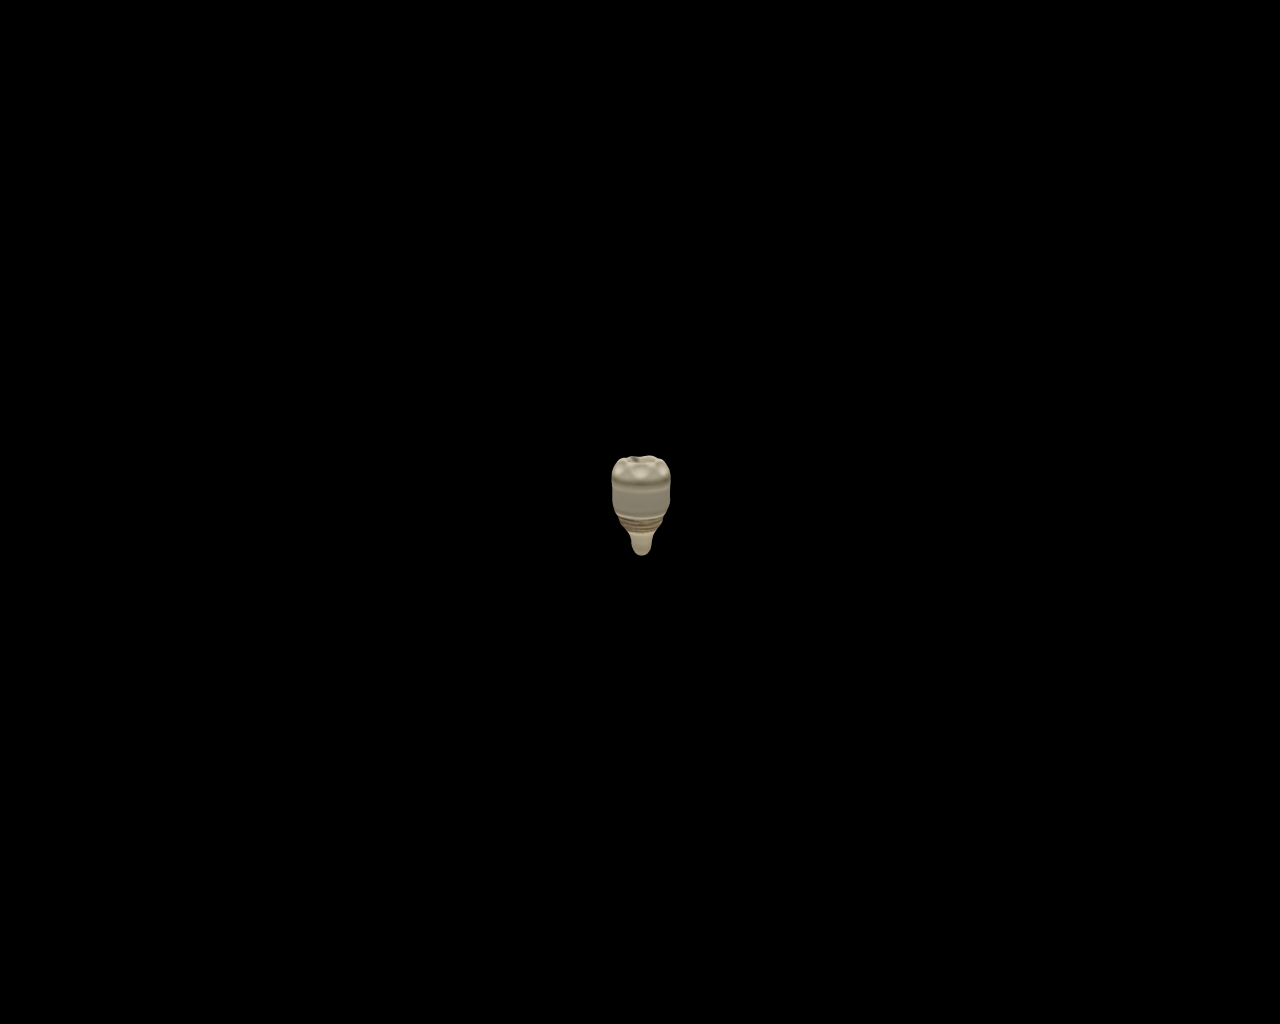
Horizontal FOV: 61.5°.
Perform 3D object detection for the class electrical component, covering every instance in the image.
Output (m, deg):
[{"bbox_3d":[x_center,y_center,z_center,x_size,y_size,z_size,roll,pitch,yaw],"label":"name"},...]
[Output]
[{"bbox_3d":[0.001,-0.003,0.650,0.035,0.061,0.035,0,17,0],"label":"electrical component"}]
